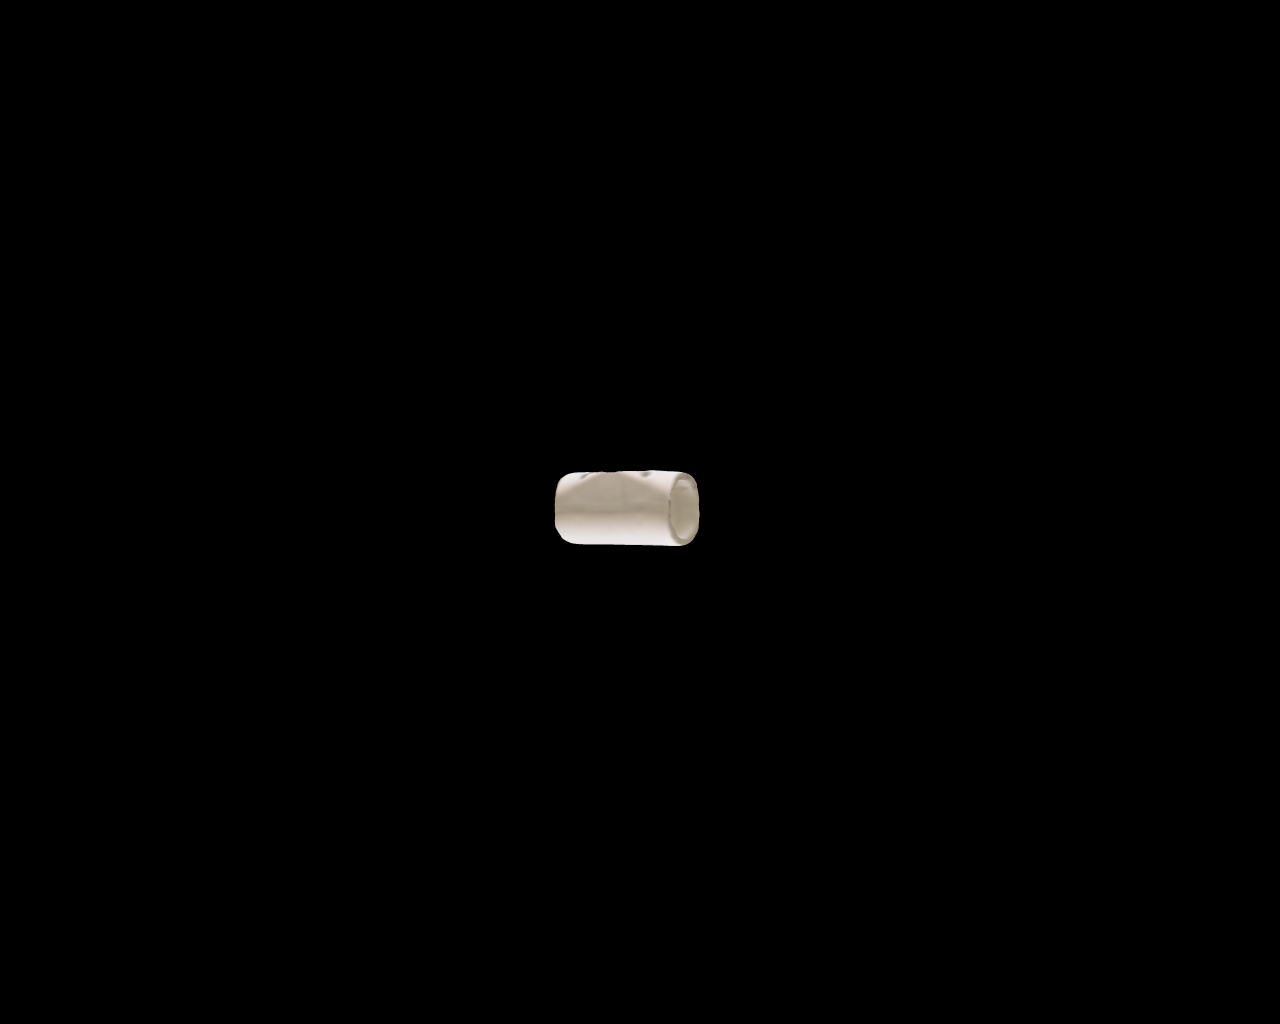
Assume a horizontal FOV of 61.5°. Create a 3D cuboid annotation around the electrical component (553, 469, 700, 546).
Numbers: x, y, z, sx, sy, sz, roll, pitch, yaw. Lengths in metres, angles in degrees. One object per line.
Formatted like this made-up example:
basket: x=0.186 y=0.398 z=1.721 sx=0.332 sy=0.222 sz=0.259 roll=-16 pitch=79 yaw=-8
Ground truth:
electrical component: x=0.001 y=-0.003 z=0.650 sx=0.077 sy=0.044 sz=0.079 roll=0 pitch=0 yaw=28
